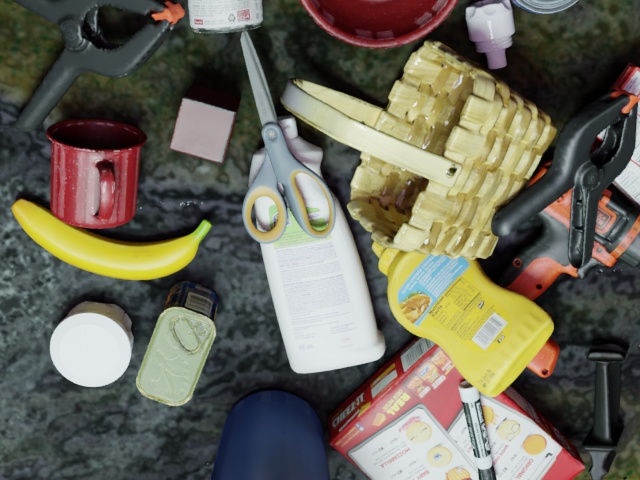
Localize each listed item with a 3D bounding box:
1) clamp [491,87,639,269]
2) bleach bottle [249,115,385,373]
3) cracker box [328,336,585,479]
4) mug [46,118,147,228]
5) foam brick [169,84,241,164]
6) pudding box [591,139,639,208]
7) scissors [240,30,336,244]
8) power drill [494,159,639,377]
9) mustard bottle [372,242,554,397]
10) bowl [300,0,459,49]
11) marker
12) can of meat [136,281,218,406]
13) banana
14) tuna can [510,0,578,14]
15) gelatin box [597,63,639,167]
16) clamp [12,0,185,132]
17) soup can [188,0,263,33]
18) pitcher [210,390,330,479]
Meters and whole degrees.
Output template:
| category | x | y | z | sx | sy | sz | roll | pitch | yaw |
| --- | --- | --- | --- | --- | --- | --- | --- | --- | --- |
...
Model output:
| category | x | y | z | sx | sy | sz | roll | pitch | yaw |
| --- | --- | --- | --- | --- | --- | --- | --- | --- | --- |
| clamp | 0.225 | -0.059 | 0.958 | 0.120 | 0.039 | 0.171 | 8 | 108 | -35 |
| bleach bottle | -0.007 | 0.001 | 1.047 | 0.102 | 0.068 | 0.251 | -11 | 106 | 1 |
| cracker box | 0.139 | 0.210 | 1.113 | 0.213 | 0.072 | 0.164 | 42 | 103 | -14 |
| mug | -0.208 | -0.058 | 1.000 | 0.093 | 0.117 | 0.081 | -3 | 115 | -24 |
| foam brick | -0.106 | -0.110 | 1.000 | 0.051 | 0.078 | 0.053 | 15 | 106 | -5 |
| pudding box | 0.323 | -0.080 | 1.035 | 0.113 | 0.039 | 0.090 | 43 | 103 | -10 |
| scissors | -0.057 | -0.083 | 0.990 | 0.096 | 0.016 | 0.202 | -30 | 97 | 10 |
| power drill | 0.249 | 0.040 | 1.048 | 0.184 | 0.057 | 0.188 | 36 | 104 | 7 |
| mustard bottle | 0.123 | 0.057 | 1.029 | 0.192 | 0.058 | 0.096 | 40 | 90 | 27 |
| bowl | 0.053 | -0.257 | 0.964 | 0.162 | 0.055 | 0.162 | 0 | 108 | -1 |
| marker | 0.158 | 0.196 | 1.059 | 0.020 | 0.020 | 0.121 | -13 | 108 | 3 |
| can of meat | -0.139 | 0.100 | 1.066 | 0.057 | 0.084 | 0.102 | 20 | 107 | -7 |
| banana | -0.208 | 0.003 | 1.060 | 0.197 | 0.037 | 0.069 | 6 | 92 | -4 |
| tuna can | 0.207 | -0.251 | 0.979 | 0.086 | 0.034 | 0.086 | 0 | 108 | -1 |
| gelatin box | 0.302 | -0.110 | 0.991 | 0.089 | 0.030 | 0.073 | 33 | 105 | -7 |
| clamp | -0.219 | -0.179 | 0.971 | 0.210 | 0.036 | 0.164 | 1 | 113 | 21 |
| soup can | -0.088 | -0.243 | 0.961 | 0.068 | 0.068 | 0.102 | -4 | 109 | 0 |
| pitcher | -0.038 | 0.248 | 1.032 | 0.145 | 0.243 | 0.149 | -24 | 107 | 7 |
